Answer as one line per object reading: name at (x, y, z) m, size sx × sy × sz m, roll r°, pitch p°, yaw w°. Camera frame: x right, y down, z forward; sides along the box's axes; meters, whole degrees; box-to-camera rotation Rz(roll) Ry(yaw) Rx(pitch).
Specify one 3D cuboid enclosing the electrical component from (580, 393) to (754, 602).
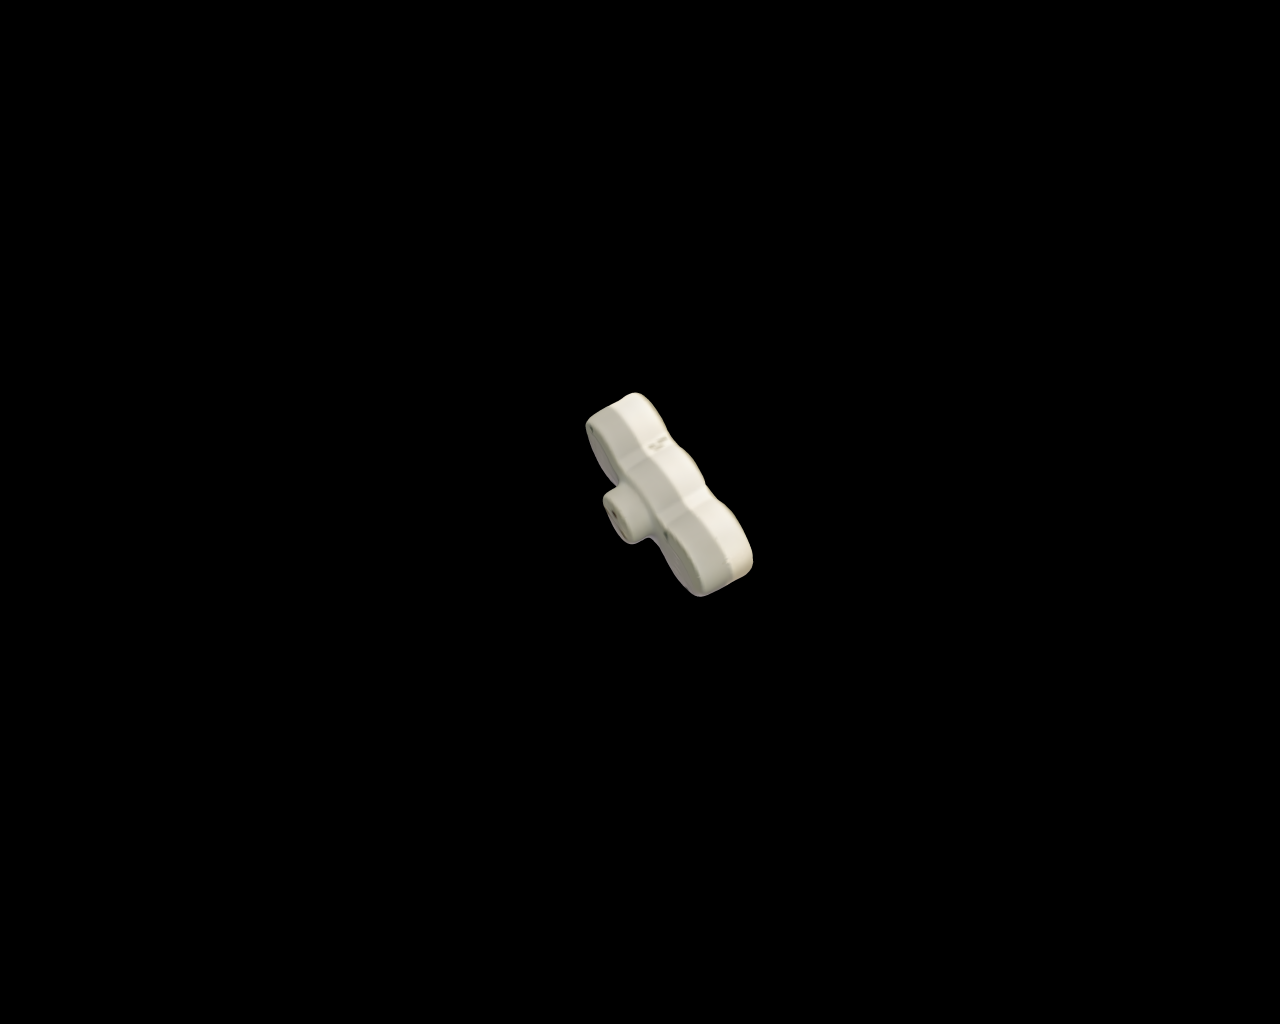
electrical component at (0.001, -0.003, 0.650) m, size 0.074 × 0.138 × 0.052 m, roll -29°, pitch -24°, yaw -14°
